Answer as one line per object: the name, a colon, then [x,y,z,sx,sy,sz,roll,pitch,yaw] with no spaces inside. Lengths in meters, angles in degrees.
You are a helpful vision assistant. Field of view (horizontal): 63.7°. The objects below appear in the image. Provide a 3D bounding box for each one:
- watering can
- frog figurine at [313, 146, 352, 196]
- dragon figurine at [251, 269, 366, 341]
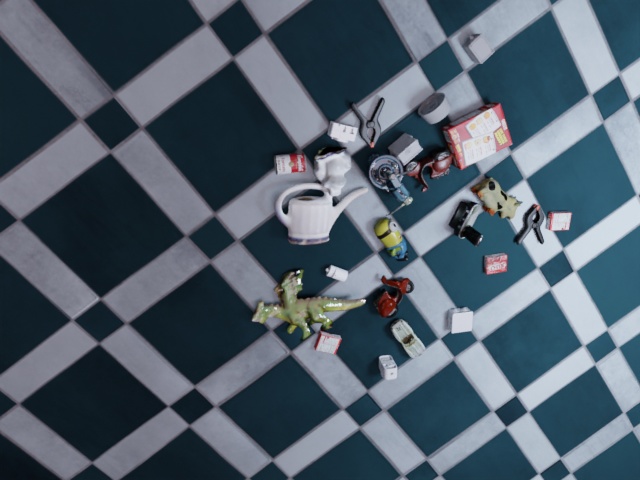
watering can: [0.006,-0.092,1.819,0.348,0.221,0.105,-2,17,-20]
frog figurine: [0.047,-0.237,1.771,0.138,0.156,0.124,-25,29,-19]
dragon figurine: [-0.057,0.223,1.913,0.411,0.240,0.123,-26,13,-4]
